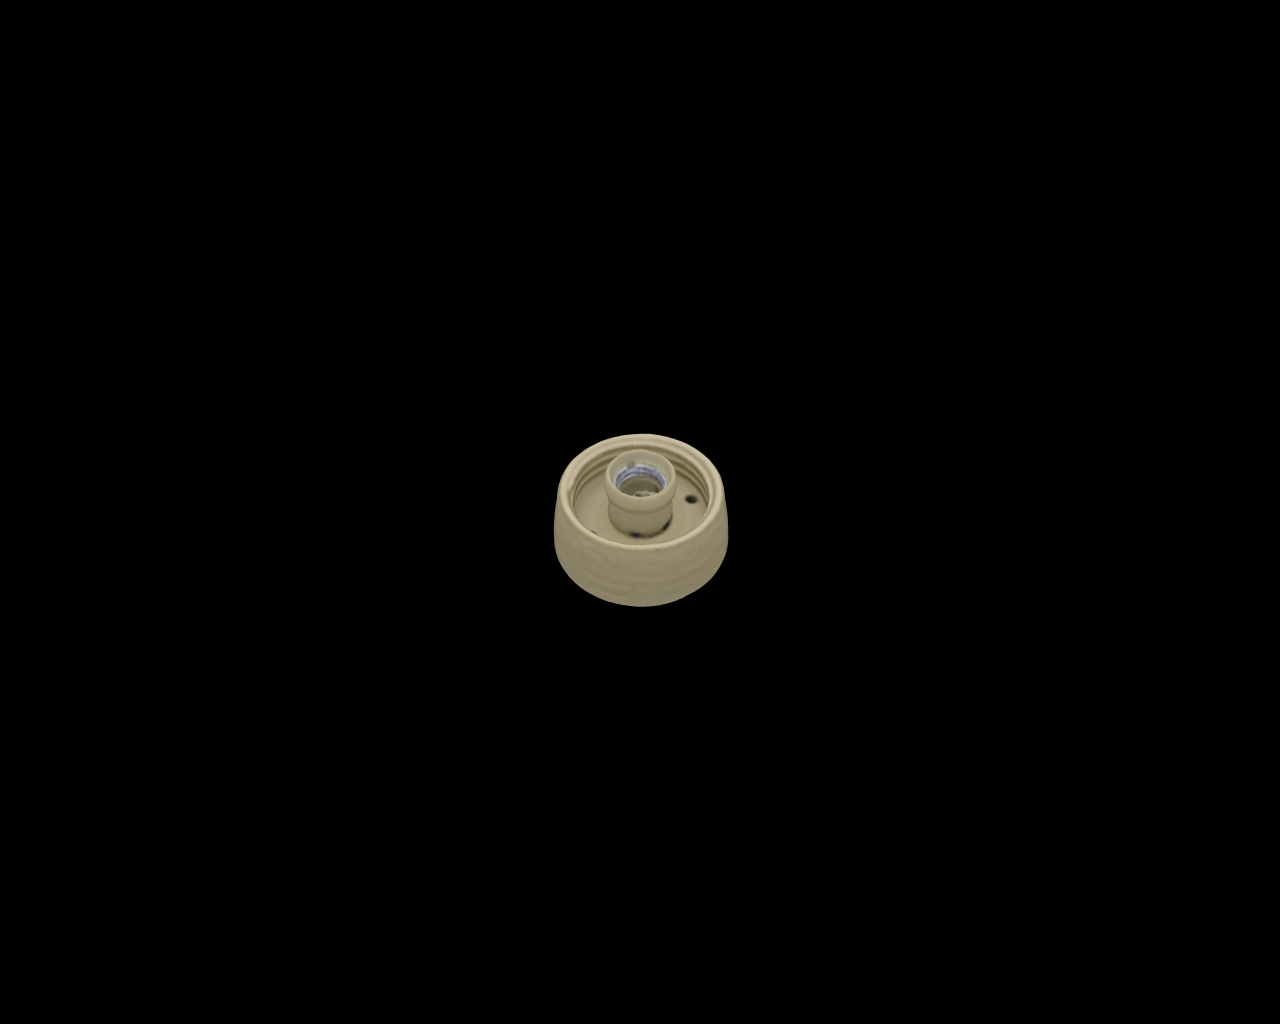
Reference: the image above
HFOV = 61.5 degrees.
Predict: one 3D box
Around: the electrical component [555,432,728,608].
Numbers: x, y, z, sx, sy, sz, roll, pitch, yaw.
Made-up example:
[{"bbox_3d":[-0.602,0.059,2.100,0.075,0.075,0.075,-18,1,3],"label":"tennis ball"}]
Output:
[{"bbox_3d":[0.001,-0.003,0.650,0.108,0.108,0.060,0,-43,0],"label":"electrical component"}]
